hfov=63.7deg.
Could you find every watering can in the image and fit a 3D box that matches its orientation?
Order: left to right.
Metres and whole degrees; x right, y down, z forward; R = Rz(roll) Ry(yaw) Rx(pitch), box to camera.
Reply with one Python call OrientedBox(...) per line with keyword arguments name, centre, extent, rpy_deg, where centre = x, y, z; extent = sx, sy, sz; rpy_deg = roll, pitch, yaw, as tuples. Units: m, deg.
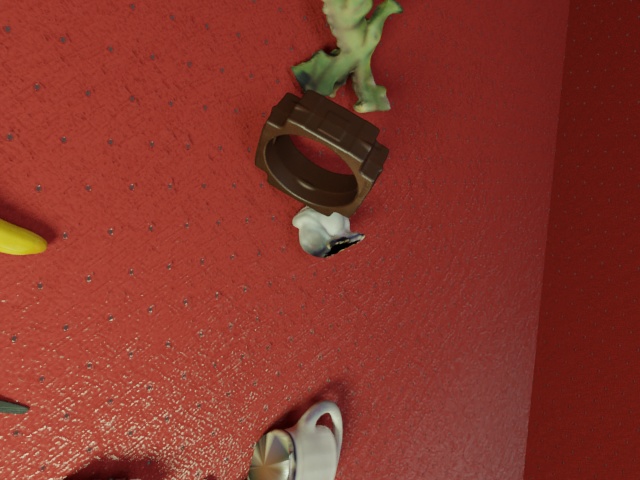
OrientedBox(name="watering can", centre=(-0.046, 0.491, 1.015), extent=(0.222, 0.104, 0.350), rpy_deg=(22, 80, -48))

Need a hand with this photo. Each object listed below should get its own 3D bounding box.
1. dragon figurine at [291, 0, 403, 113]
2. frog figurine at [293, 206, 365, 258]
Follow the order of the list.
OrientedBox(name="dragon figurine", centre=(0.031, -0.382, 0.968), extent=(0.405, 0.123, 0.244), rpy_deg=(33, 79, -46))
OrientedBox(name="frog figurine", centre=(0.003, -0.051, 1.008), extent=(0.138, 0.120, 0.161), rpy_deg=(-16, 73, -38))
